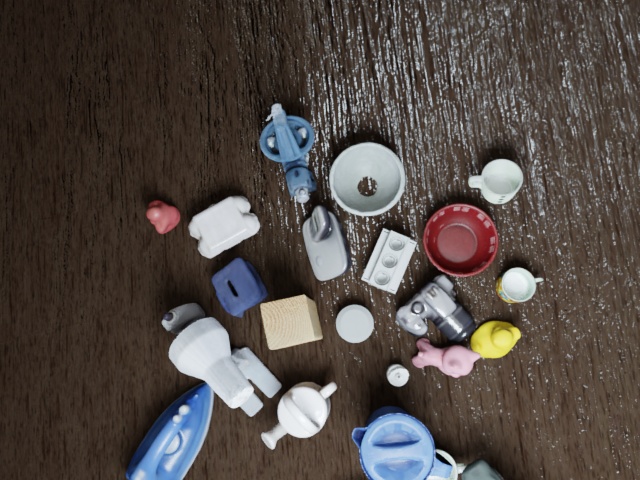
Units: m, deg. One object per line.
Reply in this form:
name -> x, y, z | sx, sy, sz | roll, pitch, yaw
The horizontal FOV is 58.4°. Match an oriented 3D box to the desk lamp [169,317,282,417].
desk lamp -> -0.189, 0.262, 1.165 | 0.203, 0.213, 0.118 | 44, 86, 9

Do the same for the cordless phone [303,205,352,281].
cordless phone -> 0.011, 0.004, 1.209 | 0.094, 0.185, 0.147 | -19, 80, 1

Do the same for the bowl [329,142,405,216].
bowl -> 0.105, -0.128, 1.281 | 0.167, 0.075, 0.167 | -1, 81, 4

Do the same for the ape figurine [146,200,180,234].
ape figurine -> -0.361, -0.055, 1.291 | 0.076, 0.092, 0.078 | -1, 81, 4

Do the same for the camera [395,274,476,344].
camera -> 0.252, 0.161, 1.210 | 0.143, 0.101, 0.136 | -42, 80, -3

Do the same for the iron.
iron -> -0.311, 0.410, 1.186 | 0.118, 0.141, 0.258 | 29, 84, 8

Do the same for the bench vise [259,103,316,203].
bench vise -> -0.053, -0.195, 1.229 | 0.121, 0.220, 0.207 | -33, 80, -2

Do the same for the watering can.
watering can -> -0.038, 0.351, 1.151 | 0.101, 0.194, 0.173 | 28, 84, 8

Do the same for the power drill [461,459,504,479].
power drill -> 0.354, 0.515, 1.091 | 0.075, 0.208, 0.229 | -40, 80, -3

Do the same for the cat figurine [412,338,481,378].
cat figurine -> 0.261, 0.246, 1.187 | 0.127, 0.118, 0.067 | 11, 81, 6

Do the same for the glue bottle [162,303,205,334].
glue bottle -> -0.299, 0.166, 1.209 | 0.078, 0.173, 0.037 | -42, 80, -3

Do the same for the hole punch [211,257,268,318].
hole punch -> -0.179, 0.106, 1.253 | 0.101, 0.091, 0.108 | -32, 80, -2

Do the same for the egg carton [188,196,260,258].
egg carton -> -0.216, -0.032, 1.289 | 0.150, 0.069, 0.107 | -30, 80, -1

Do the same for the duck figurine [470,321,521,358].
duck figurine -> 0.371, 0.209, 1.202 | 0.104, 0.086, 0.077 | -20, 80, 0
